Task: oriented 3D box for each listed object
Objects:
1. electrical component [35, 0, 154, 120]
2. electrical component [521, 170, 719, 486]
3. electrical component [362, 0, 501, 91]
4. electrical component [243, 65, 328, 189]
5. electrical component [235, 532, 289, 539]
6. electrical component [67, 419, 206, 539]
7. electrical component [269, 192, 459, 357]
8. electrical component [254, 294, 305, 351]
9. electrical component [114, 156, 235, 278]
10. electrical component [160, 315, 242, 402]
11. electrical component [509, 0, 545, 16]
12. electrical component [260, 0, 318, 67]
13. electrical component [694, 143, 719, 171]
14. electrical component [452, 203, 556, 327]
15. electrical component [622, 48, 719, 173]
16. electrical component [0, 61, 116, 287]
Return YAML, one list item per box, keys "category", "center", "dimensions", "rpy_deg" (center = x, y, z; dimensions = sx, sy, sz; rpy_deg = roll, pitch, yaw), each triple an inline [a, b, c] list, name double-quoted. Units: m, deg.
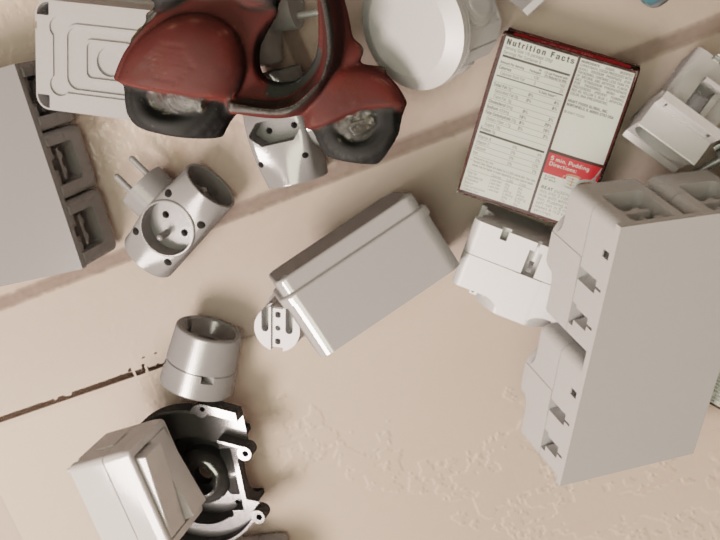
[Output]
- category: "electrical component"
  center: [-0.162, -0.147, 0.748]
  dimensions: [0.113, 0.057, 0.078]
  rpy_deg: [9, 108, 12]
- category: "electrical component"
  center: [0.170, 0.035, 0.672]
  dimensions: [0.105, 0.060, 0.186]
  rpy_deg: [-8, 123, -22]
- category: "electrical component"
  center: [0.045, -0.158, 0.679]
  dimensions: [0.080, 0.051, 0.080]
  rpy_deg: [23, 127, 34]
- category: "electrical component"
  center: [-0.035, -0.102, 0.735]
  dimensions: [0.079, 0.043, 0.077]
  rpy_deg: [-10, 104, 17]
- category: "electrical component"
  center: [-0.079, 0.251, 0.845]
  dimensions: [0.061, 0.061, 0.096]
  rpy_deg: [-10, 103, 18]
- category: "electrical component"
  center: [-0.157, 0.166, 0.787]
  dimensions: [0.061, 0.061, 0.096]
  rpy_deg: [-18, 101, 19]
- category: "electrical component"
  center: [0.000, 0.000, 0.720]
  dimensions: [0.113, 0.078, 0.057]
  rpy_deg: [-34, 99, -5]
- category: "electrical component"
  center: [-0.053, 0.035, 0.780]
  dimensions: [0.040, 0.046, 0.040]
  rpy_deg: [4, 107, 13]
- category: "electrical component"
  center: [-0.144, -0.048, 0.780]
  dimensions: [0.079, 0.044, 0.077]
  rpy_deg: [44, 112, -2]
- category: "electrical component"
  center: [-0.117, 0.065, 0.803]
  dimensions: [0.055, 0.055, 0.047]
  rpy_deg: [18, 107, 9]
- category: "electrical component"
  center: [0.092, -0.197, 0.657]
  dimensions: [0.042, 0.081, 0.063]
  rpy_deg: [-42, 64, 21]
- category: "electrical component"
  center: [-0.062, -0.177, 0.719]
  dimensions: [0.079, 0.043, 0.077]
  rpy_deg: [-4, 105, 16]
- category: "electrical component"
  center: [0.246, -0.071, 0.667]
  dimensions: [0.077, 0.047, 0.065]
  rpy_deg: [-32, 96, 21]
- category: "electrical component"
  center: [0.113, 0.001, 0.723]
  dimensions: [0.089, 0.050, 0.055]
  rpy_deg: [21, 111, 7]
- category: "electrical component"
  center: [0.201, -0.099, 0.660]
  dimensions: [0.042, 0.081, 0.063]
  rpy_deg: [38, 90, 1]
- category: "electrical component"
  center: [-0.250, -0.071, 0.792]
  dimensions: [0.089, 0.061, 0.150]
  rpy_deg: [-11, 103, 18]
